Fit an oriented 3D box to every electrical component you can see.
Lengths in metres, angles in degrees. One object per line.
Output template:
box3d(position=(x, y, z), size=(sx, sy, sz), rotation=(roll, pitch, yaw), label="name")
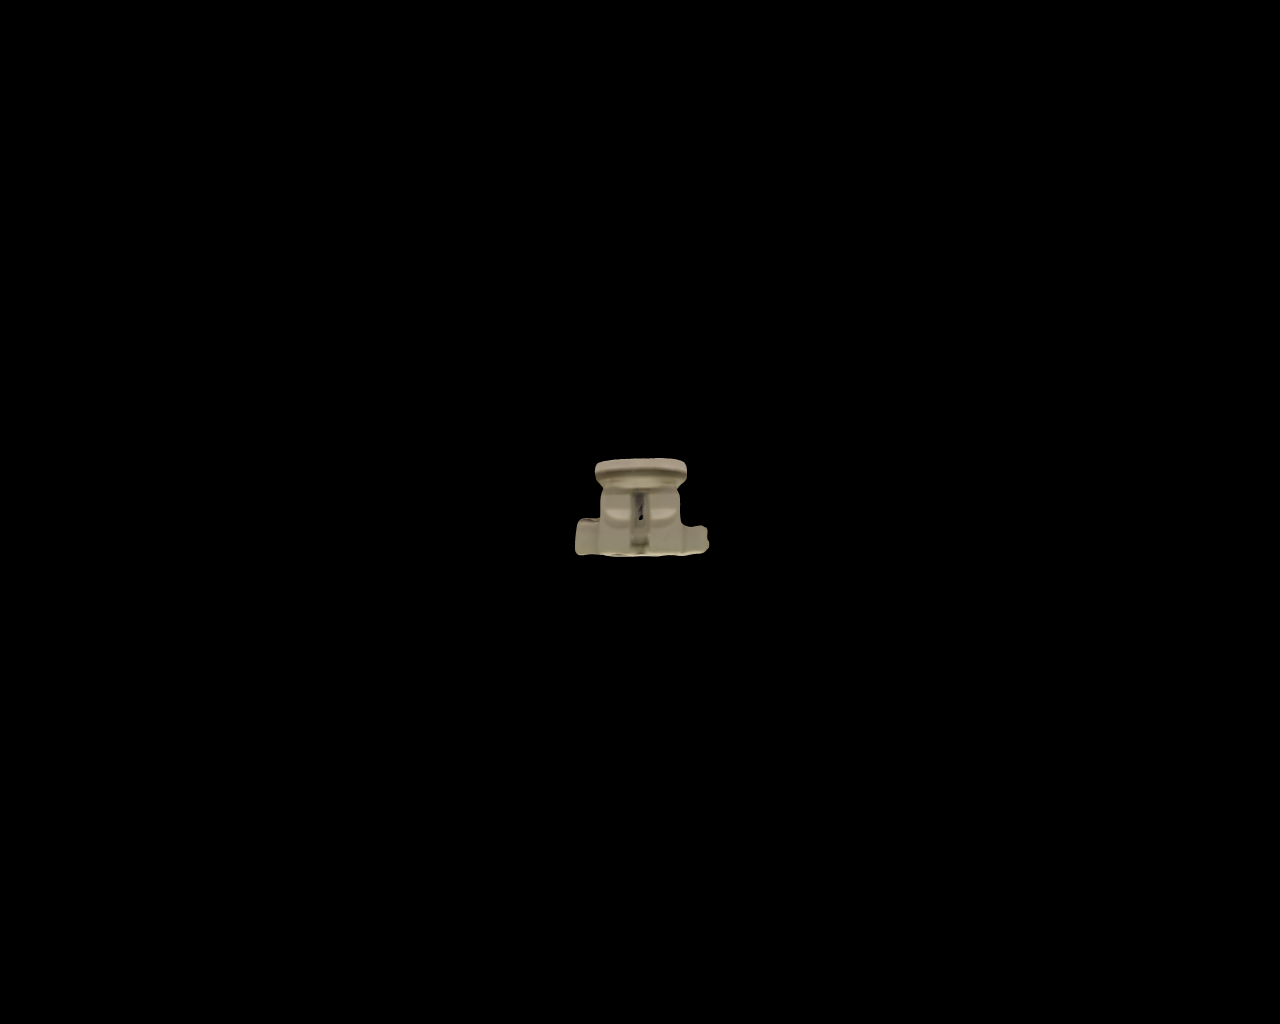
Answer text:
box3d(position=(0.001, -0.003, 0.650), size=(0.078, 0.057, 0.058), rotation=(0, -4, 2), label="electrical component")
